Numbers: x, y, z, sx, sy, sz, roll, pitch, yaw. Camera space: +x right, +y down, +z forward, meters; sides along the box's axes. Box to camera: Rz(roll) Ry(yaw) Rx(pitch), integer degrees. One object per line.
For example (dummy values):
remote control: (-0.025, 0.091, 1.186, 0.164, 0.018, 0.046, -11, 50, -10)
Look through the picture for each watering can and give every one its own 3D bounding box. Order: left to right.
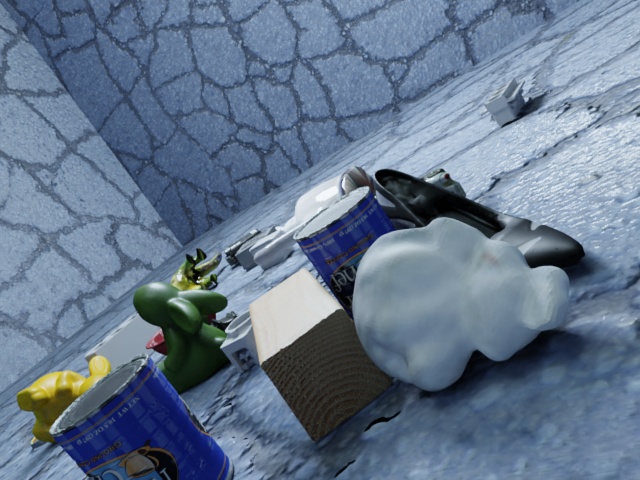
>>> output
watering can: (0.003, -0.057, 1.130, 0.222, 0.103, 0.354, -27, 13, 31)

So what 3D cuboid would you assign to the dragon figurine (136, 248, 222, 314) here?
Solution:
dragon figurine: (-0.406, 0.151, 1.472, 0.242, 0.122, 0.412, -42, 2, 7)

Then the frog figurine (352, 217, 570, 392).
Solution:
frog figurine: (0.103, 0.053, 0.407, 0.159, 0.122, 0.138, 6, 73, 61)
